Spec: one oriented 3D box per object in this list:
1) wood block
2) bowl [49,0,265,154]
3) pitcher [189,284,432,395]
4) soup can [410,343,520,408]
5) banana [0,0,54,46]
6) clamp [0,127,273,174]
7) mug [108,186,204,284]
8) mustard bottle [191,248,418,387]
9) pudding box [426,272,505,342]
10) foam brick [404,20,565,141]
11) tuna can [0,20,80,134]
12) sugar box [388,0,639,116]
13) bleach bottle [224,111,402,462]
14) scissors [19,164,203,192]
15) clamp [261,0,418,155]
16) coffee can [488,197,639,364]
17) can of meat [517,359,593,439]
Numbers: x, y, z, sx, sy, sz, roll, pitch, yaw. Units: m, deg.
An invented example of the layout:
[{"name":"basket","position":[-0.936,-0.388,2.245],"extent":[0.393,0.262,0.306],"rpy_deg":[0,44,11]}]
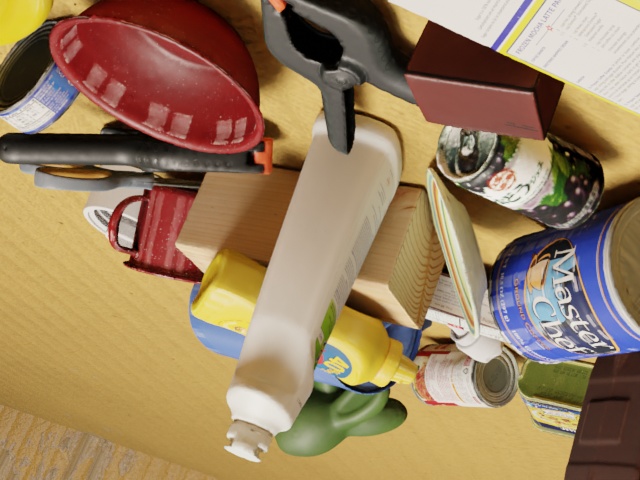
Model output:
[{"name":"wood block","position":[-0.006,0.001,0.913],"extent":[0.206,0.090,0.090],"rpy_deg":[10,157,29]},{"name":"bowl","position":[-0.104,-0.126,0.748],"extent":[0.162,0.055,0.162],"rpy_deg":[20,159,7]},{"name":"pitcher","position":[-0.016,0.074,1.075],"extent":[0.243,0.145,0.149],"rpy_deg":[2,140,50]},{"name":"soup can","position":[0.153,0.144,1.136],"extent":[0.068,0.068,0.102],"rpy_deg":[34,157,-28]},{"name":"banana","position":[-0.239,-0.174,0.788],"extent":[0.069,0.037,0.198],"rpy_deg":[24,163,-40]},{"name":"clamp","position":[-0.135,-0.076,0.884],"extent":[0.210,0.036,0.164],"rpy_deg":[4,-170,13]},{"name":"mug","position":[-0.141,-0.010,0.992],"extent":[0.117,0.081,0.093],"rpy_deg":[10,-176,-31]},{"name":"mustard bottle","position":[-0.007,0.072,0.875],"extent":[0.191,0.058,0.096],"rpy_deg":[25,158,-10]},{"name":"pudding box","position":[0.143,0.062,0.964],"extent":[0.113,0.039,0.090],"rpy_deg":[16,172,11]},{"name":"foam brick","position":[0.098,-0.097,0.619],"extent":[0.078,0.051,0.053],"rpy_deg":[13,159,25]},{"name":"tuna can","position":[-0.215,-0.125,0.821],"extent":[0.086,0.086,0.033],"rpy_deg":[0,152,45]},{"name":"sugar box","position":[0.130,-0.121,0.537],"extent":[0.176,0.048,0.093],"rpy_deg":[27,159,-2]},{"name":"bleach bottle","position":[-0.011,0.036,0.775],"extent":[0.068,0.250,0.102],"rpy_deg":[16,159,15]},{"name":"scissors","position":[-0.174,-0.057,0.933],"extent":[0.096,0.016,0.201],"rpy_deg":[19,-167,35]},{"name":"clamp","position":[0.014,-0.110,0.683],"extent":[0.120,0.039,0.171],"rpy_deg":[-21,134,40]},{"name":"coffee can","position":[0.201,0.032,0.759],"extent":[0.102,0.102,0.141],"rpy_deg":[29,159,-17]},{"name":"can of meat","position":[0.259,0.162,1.092],"extent":[0.102,0.057,0.084],"rpy_deg":[9,154,30]}]
